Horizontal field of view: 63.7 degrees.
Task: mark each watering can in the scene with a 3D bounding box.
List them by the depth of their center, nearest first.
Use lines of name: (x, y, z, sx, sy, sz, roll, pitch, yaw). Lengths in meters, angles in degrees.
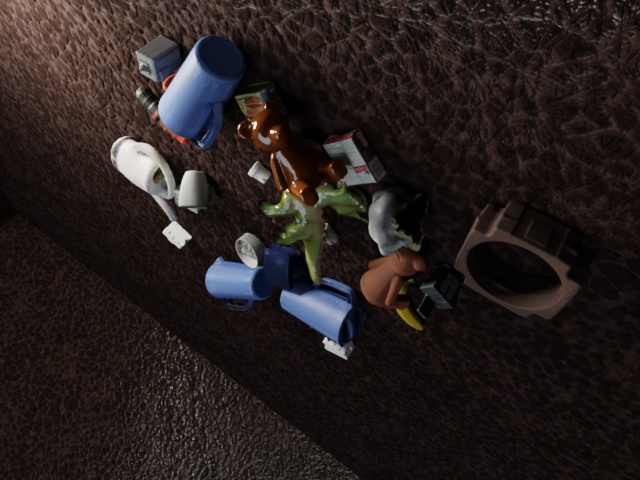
watering can: (-0.539, -0.194, 1.621, 0.225, 0.106, 0.340, 35, 150, 11)

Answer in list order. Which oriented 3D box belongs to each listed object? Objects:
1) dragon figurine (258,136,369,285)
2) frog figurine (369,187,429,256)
dragon figurine: (0.004, -0.059, 1.181, 0.242, 0.125, 0.403, -4, 124, 39)
frog figurine: (0.135, -0.038, 1.060, 0.159, 0.123, 0.137, -2, 98, 60)
